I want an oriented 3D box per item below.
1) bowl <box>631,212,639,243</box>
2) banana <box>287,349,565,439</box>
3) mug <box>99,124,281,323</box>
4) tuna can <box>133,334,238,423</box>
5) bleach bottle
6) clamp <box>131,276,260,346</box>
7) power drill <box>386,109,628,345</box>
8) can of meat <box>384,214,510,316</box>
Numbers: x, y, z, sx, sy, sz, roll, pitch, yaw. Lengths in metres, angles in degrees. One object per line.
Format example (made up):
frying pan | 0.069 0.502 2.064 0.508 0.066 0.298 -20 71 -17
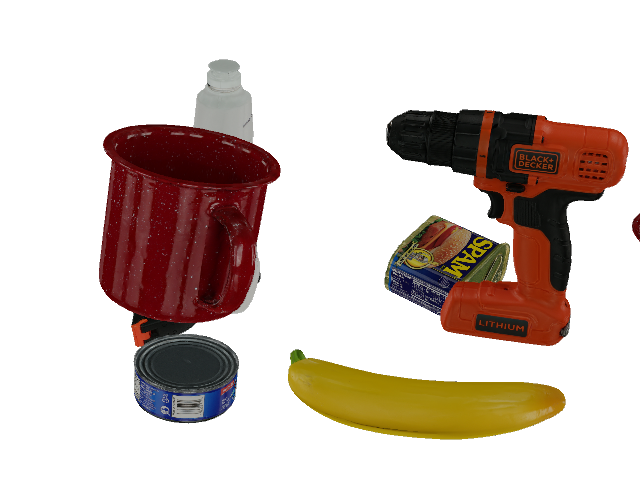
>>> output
bowl | 0.415 0.015 1.146 0.162 0.055 0.162 -1 26 0
banana | 0.056 0.100 0.699 0.198 0.037 0.069 8 33 23
mug | -0.067 -0.004 0.561 0.093 0.081 0.117 -5 27 -35
tuna can | -0.111 0.113 0.879 0.086 0.034 0.086 5 26 -3
bleach bottle | -0.092 -0.056 1.028 0.068 0.251 0.102 5 33 2
clamp | -0.148 0.067 1.225 0.120 0.039 0.171 -2 31 27
power drill | 0.140 -0.013 0.853 0.184 0.188 0.057 8 29 13
can of meat | 0.124 0.027 1.049 0.084 0.057 0.101 26 44 27
